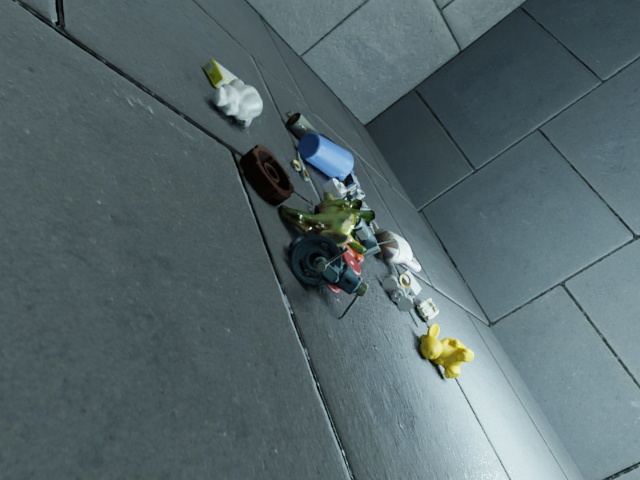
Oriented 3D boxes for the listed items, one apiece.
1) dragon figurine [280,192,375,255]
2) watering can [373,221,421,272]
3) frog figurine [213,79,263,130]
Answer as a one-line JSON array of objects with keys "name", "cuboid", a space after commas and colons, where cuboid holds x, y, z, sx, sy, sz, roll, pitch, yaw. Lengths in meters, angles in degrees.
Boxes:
[{"name": "dragon figurine", "cuboid": [0.004, -0.072, 1.425, 0.242, 0.121, 0.416, 11, 18, -29]}, {"name": "watering can", "cuboid": [0.258, 0.004, 2.047, 0.353, 0.103, 0.223, 46, 14, 30]}, {"name": "frog figurine", "cuboid": [-0.243, -0.413, 1.501, 0.157, 0.122, 0.140, 46, 33, -65]}]
